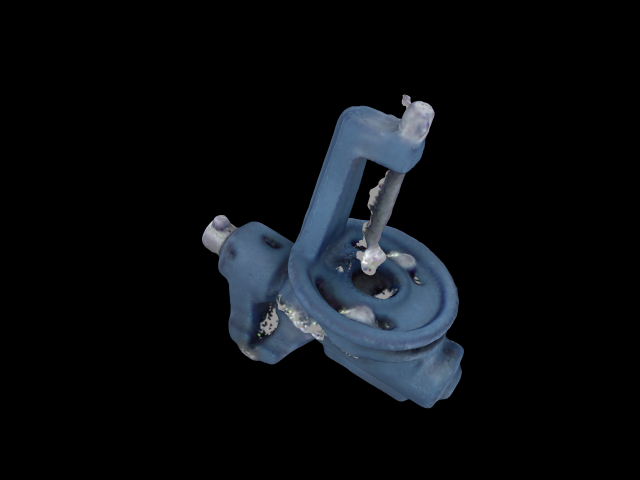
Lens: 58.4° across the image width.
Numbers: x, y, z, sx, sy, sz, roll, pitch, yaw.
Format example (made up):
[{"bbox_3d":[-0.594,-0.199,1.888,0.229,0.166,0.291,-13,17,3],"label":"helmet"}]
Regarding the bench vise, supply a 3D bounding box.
[{"bbox_3d":[0.001,0.008,0.390,0.207,0.220,0.121,6,33,10],"label":"bench vise"}]
